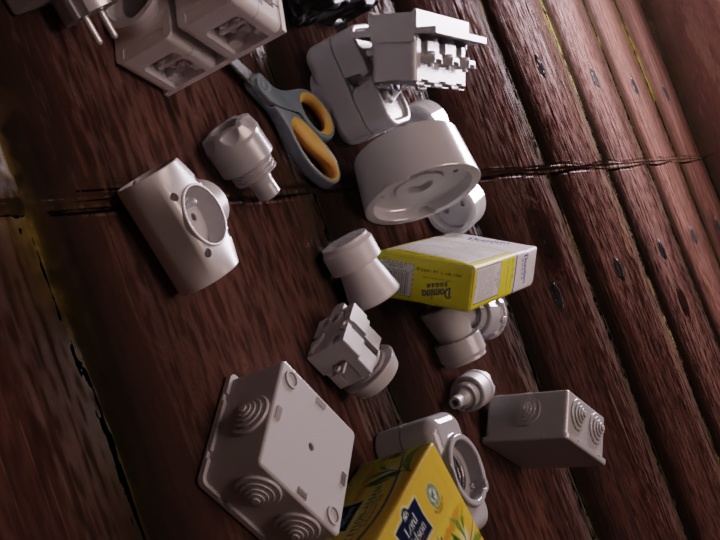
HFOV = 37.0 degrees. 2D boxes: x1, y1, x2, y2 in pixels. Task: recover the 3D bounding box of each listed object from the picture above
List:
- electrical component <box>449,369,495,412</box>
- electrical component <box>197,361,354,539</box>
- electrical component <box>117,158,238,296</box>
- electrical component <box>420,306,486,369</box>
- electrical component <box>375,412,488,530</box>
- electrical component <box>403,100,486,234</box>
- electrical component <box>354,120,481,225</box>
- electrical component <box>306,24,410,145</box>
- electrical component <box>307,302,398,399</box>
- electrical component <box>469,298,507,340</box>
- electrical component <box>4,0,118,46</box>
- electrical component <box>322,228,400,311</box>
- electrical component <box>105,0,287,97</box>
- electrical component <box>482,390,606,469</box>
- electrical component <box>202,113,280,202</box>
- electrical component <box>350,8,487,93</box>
[{"bbox_3d":[0.097,0.112,0.972,0.061,0.035,0.035,-20,88,-61],"label":"electrical component"},{"bbox_3d":[-0.049,0.118,0.684,0.099,0.048,0.099,50,32,-31],"label":"electrical component"},{"bbox_3d":[-0.109,-0.035,0.694,0.077,0.044,0.079,60,27,-14],"label":"electrical component"},{"bbox_3d":[0.086,0.057,0.979,0.055,0.045,0.045,66,27,-4],"label":"electrical component"},{"bbox_3d":[0.059,0.162,0.837,0.054,0.059,0.095,-4,74,-62],"label":"electrical component"},{"bbox_3d":[0.084,-0.107,1.089,0.138,0.052,0.074,64,27,-6],"label":"electrical component"},{"bbox_3d":[0.046,-0.092,0.956,0.108,0.108,0.060,14,52,-58],"label":"electrical component"},{"bbox_3d":[-0.005,-0.164,0.963,0.095,0.059,0.054,66,27,-4],"label":"electrical component"},{"bbox_3d":[-0.004,0.064,0.811,0.055,0.048,0.066,47,33,-21],"label":"electrical component"},{"bbox_3d":[0.109,0.044,1.034,0.062,0.048,0.048,3,68,-54],"label":"electrical component"},{"bbox_3d":[-0.177,-0.176,0.673,0.075,0.047,0.083,61,28,-13],"label":"electrical component"},{"bbox_3d":[0.000,0.000,0.866,0.055,0.045,0.045,61,28,-12],"label":"electrical component"},{"bbox_3d":[-0.122,-0.232,0.749,0.060,0.105,0.186,26,49,-53],"label":"electrical component"},{"bbox_3d":[0.175,0.151,1.016,0.100,0.100,0.048,36,53,-46],"label":"electrical component"},{"bbox_3d":[-0.082,-0.078,0.778,0.062,0.043,0.043,57,29,-23],"label":"electrical component"},{"bbox_3d":[0.054,-0.191,0.948,0.121,0.079,0.063,-14,104,-63],"label":"electrical component"}]
